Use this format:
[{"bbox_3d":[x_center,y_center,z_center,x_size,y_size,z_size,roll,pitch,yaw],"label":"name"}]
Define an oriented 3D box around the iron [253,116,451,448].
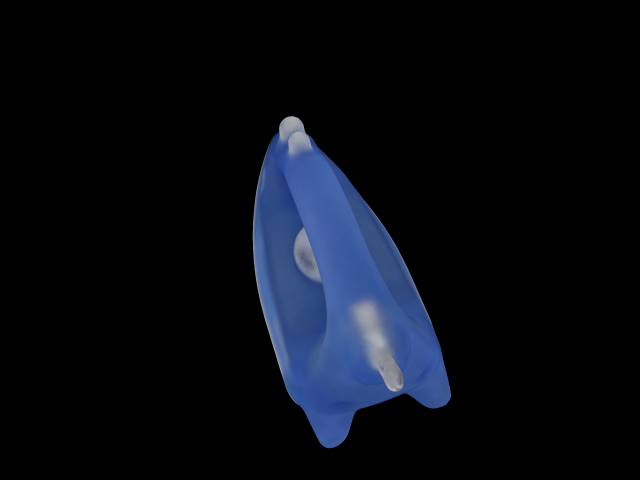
[{"bbox_3d":[0.004,0.001,0.400,0.118,0.141,0.258,-19,70,-7],"label":"iron"}]
